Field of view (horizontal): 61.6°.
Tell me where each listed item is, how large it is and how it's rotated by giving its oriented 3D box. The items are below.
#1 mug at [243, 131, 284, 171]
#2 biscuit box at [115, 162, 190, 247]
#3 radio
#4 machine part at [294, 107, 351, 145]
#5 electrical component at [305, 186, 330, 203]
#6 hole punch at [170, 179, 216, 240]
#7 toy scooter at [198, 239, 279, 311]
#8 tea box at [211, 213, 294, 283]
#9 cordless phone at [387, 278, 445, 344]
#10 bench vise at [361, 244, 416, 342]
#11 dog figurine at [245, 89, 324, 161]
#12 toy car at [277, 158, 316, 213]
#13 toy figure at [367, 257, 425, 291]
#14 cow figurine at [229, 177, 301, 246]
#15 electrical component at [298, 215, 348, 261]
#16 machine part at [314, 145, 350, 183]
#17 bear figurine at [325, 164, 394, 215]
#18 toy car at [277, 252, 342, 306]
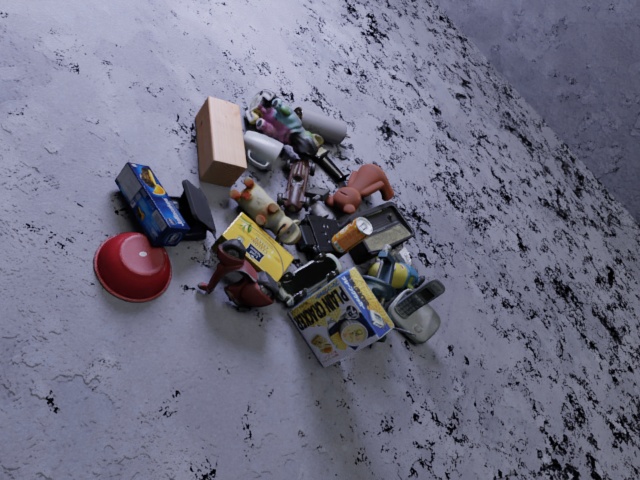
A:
[{"bbox_3d":[-0.167,-0.237,1.446,0.107,0.080,0.109,28,51,-7],"label":"mug"},{"bbox_3d":[-0.357,-0.075,1.139,0.203,0.059,0.062,52,22,23],"label":"biscuit box"},{"bbox_3d":[0.165,-0.026,1.566,0.229,0.073,0.131,-21,76,-46],"label":"radio"},{"bbox_3d":[-0.005,-0.349,1.651,0.243,0.079,0.079,11,55,-35],"label":"machine part"},{"bbox_3d":[-0.010,-0.129,1.510,0.063,0.021,0.094,13,30,22],"label":"electrical component"},{"bbox_3d":[-0.300,-0.058,1.210,0.142,0.092,0.115,65,8,23],"label":"hole punch"},{"bbox_3d":[-0.185,0.094,1.178,0.183,0.135,0.075,52,4,-23],"label":"toy scooter"},{"bbox_3d":[-0.158,0.030,1.267,0.169,0.068,0.098,41,44,-10],"label":"tea box"},{"bbox_3d":[0.286,0.182,1.441,0.146,0.184,0.089,45,39,-5],"label":"cordless phone"},{"bbox_3d":[0.153,0.131,1.370,0.223,0.129,0.240,40,59,-38],"label":"bench vise"},{"bbox_3d":[-0.092,-0.315,1.534,0.219,0.108,0.192,34,11,-40],"label":"dog figurine"},{"bbox_3d":[-0.062,-0.157,1.469,0.089,0.053,0.202,9,52,1],"label":"toy car"},{"bbox_3d":[0.214,0.105,1.511,0.180,0.082,0.089,19,81,-38],"label":"toy figure"},{"bbox_3d":[-0.125,-0.058,1.334,0.195,0.085,0.127,43,0,15],"label":"cow figurine"},{"bbox_3d":[-0.003,-0.004,1.427,0.134,0.058,0.115,-2,61,-41],"label":"electrical component"},{"bbox_3d":[0.028,-0.231,1.627,0.139,0.039,0.084,45,34,-3],"label":"machine part"},{"bbox_3d":[0.117,-0.130,1.588,0.196,0.120,0.131,-51,143,-22],"label":"bear figurine"},{"bbox_3d":[-0.028,0.095,1.326,0.202,0.056,0.073,-29,75,-35],"label":"toy car"}]
